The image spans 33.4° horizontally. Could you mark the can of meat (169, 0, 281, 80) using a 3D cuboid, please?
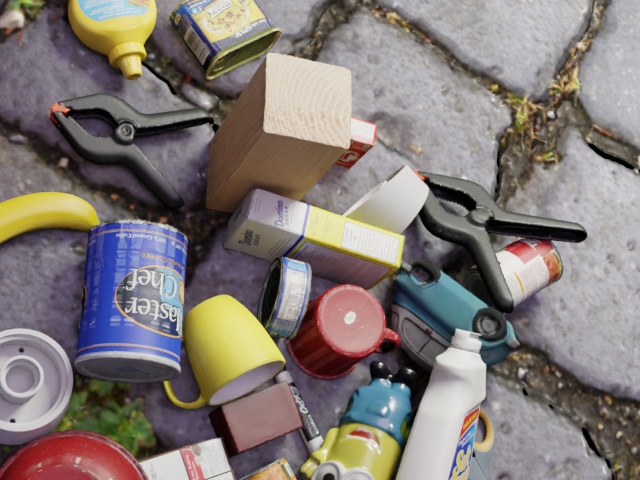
[{"bbox_3d":[-0.111,-0.246,1.231,0.102,0.058,0.084,-32,83,-29],"label":"can of meat"}]

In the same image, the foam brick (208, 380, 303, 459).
[{"bbox_3d":[-0.066,0.185,1.093,0.078,0.053,0.051,-19,79,-25],"label":"foam brick"}]

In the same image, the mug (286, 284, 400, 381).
[{"bbox_3d":[0.030,0.100,1.145,0.117,0.082,0.093,18,65,-15],"label":"mug"}]

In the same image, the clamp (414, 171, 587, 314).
[{"bbox_3d":[0.194,-0.020,1.235,0.164,0.036,0.210,-31,58,-30],"label":"clamp"}]

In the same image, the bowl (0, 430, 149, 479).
[{"bbox_3d":[-0.233,0.254,0.977,0.162,0.055,0.162,1,75,-6],"label":"bowl"}]

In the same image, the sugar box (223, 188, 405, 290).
[{"bbox_3d":[-0.007,0.001,1.160,0.176,0.093,0.048,20,64,-14],"label":"sugar box"}]

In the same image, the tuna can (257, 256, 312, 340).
[{"bbox_3d":[-0.039,0.061,1.130,0.033,0.086,0.086,15,66,-14],"label":"tuna can"}]

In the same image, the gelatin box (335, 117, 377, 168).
[{"bbox_3d":[0.012,-0.118,1.222,0.089,0.073,0.030,17,67,-16],"label":"gelatin box"}]

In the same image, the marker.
[{"bbox_3d":[-0.027,0.171,1.132,0.020,0.020,0.121,-22,81,-27],"label":"marker"}]

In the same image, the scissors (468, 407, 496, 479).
[{"bbox_3d":[0.192,0.267,1.185,0.096,0.016,0.202,-40,89,-28],"label":"scissors"}]

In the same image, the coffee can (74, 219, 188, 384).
[{"bbox_3d":[-0.186,0.063,1.061,0.102,0.103,0.140,9,68,-19],"label":"coffee can"}]

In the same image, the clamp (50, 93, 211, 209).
[{"bbox_3d":[-0.203,-0.119,1.157,0.171,0.039,0.120,28,62,-10],"label":"clamp"}]

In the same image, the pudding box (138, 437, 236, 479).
[{"bbox_3d":[-0.137,0.252,1.048,0.113,0.039,0.090,-15,78,-23],"label":"pudding box"}]

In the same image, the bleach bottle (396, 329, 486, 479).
[{"bbox_3d":[0.120,0.215,1.087,0.102,0.068,0.251,19,84,-61],"label":"bleach bottle"}]

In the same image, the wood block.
[{"bbox_3d":[-0.047,-0.102,1.117,0.090,0.206,0.090,9,68,-19],"label":"wood block"}]

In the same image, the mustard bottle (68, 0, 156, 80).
[{"bbox_3d":[-0.235,-0.267,1.188,0.096,0.058,0.191,-14,77,-24],"label":"mustard bottle"}]

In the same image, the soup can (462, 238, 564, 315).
[{"bbox_3d":[0.226,0.042,1.251,0.102,0.069,0.068,-29,83,-27],"label":"soup can"}]

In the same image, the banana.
[{"bbox_3d":[-0.308,-0.008,1.076,0.197,0.037,0.069,-17,77,-26],"label":"banana"}]
